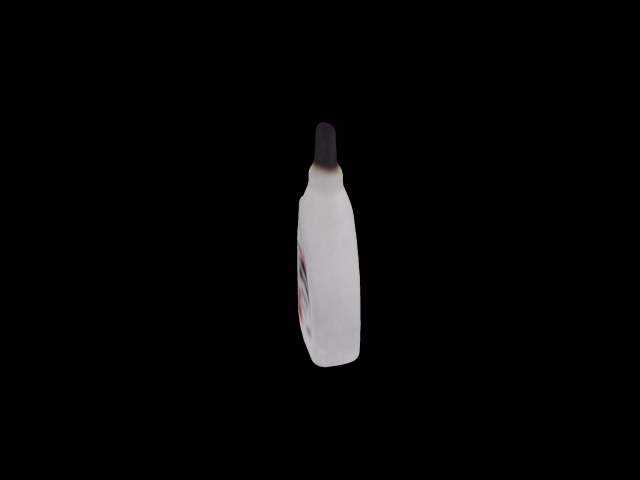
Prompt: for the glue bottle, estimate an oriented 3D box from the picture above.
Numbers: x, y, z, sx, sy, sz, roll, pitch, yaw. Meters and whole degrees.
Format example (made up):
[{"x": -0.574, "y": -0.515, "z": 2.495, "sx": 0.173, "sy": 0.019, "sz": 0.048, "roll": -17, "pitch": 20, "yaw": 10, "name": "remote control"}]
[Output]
[{"x": 0.004, "y": 0.001, "z": 0.400, "sx": 0.037, "sy": 0.173, "sz": 0.078, "roll": -8, "pitch": 32, "yaw": -13, "name": "glue bottle"}]
